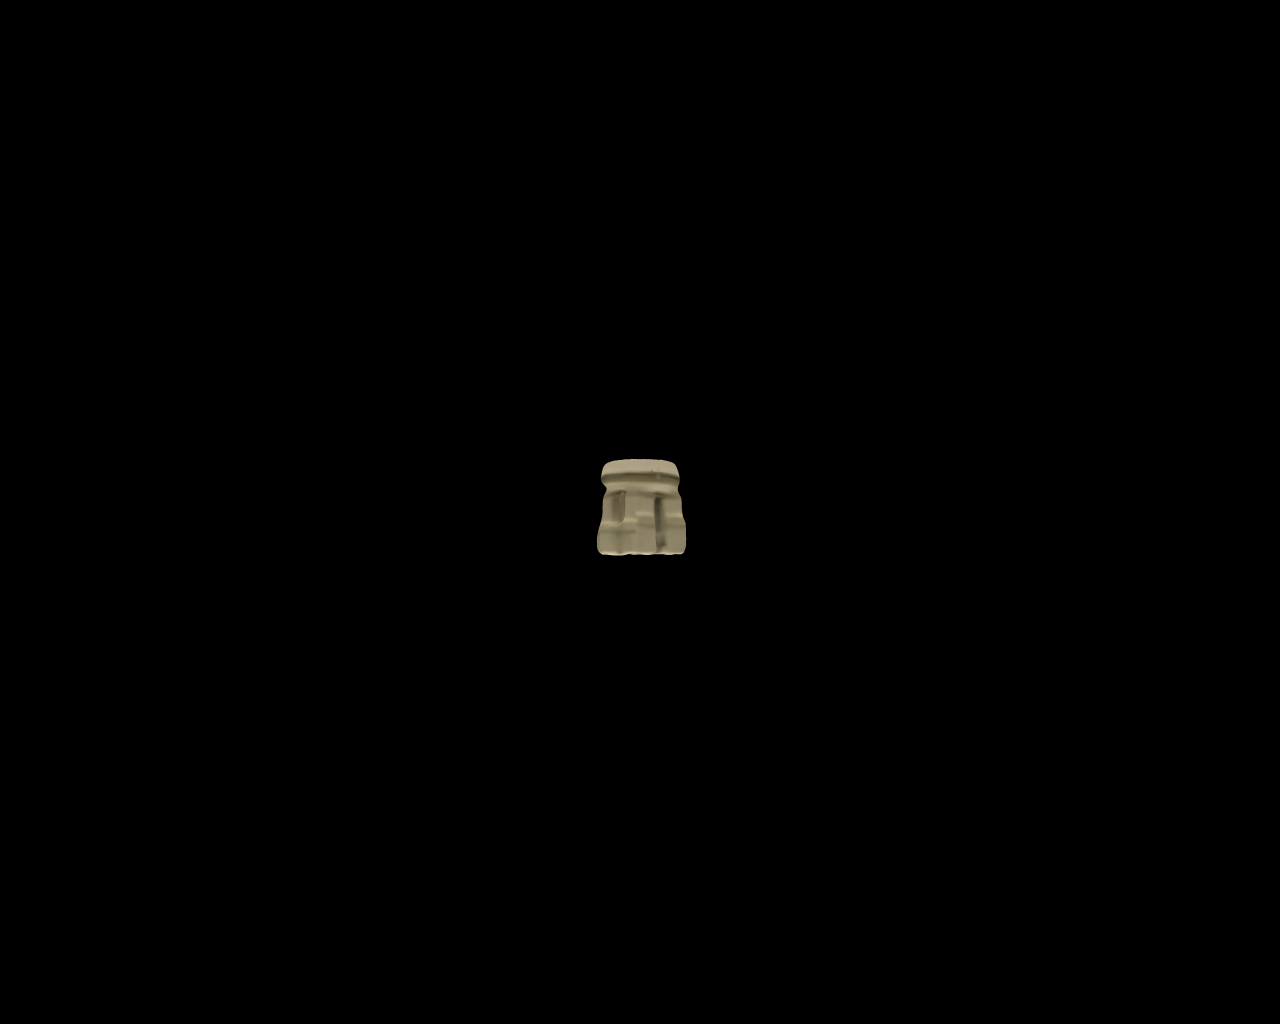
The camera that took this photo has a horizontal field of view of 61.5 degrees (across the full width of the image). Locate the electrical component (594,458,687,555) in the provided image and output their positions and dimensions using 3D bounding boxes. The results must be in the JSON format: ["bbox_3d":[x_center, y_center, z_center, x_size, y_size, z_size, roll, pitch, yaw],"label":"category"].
[{"bbox_3d":[0.001,-0.003,0.650,0.066,0.055,0.048,4,-6,-43],"label":"electrical component"}]
